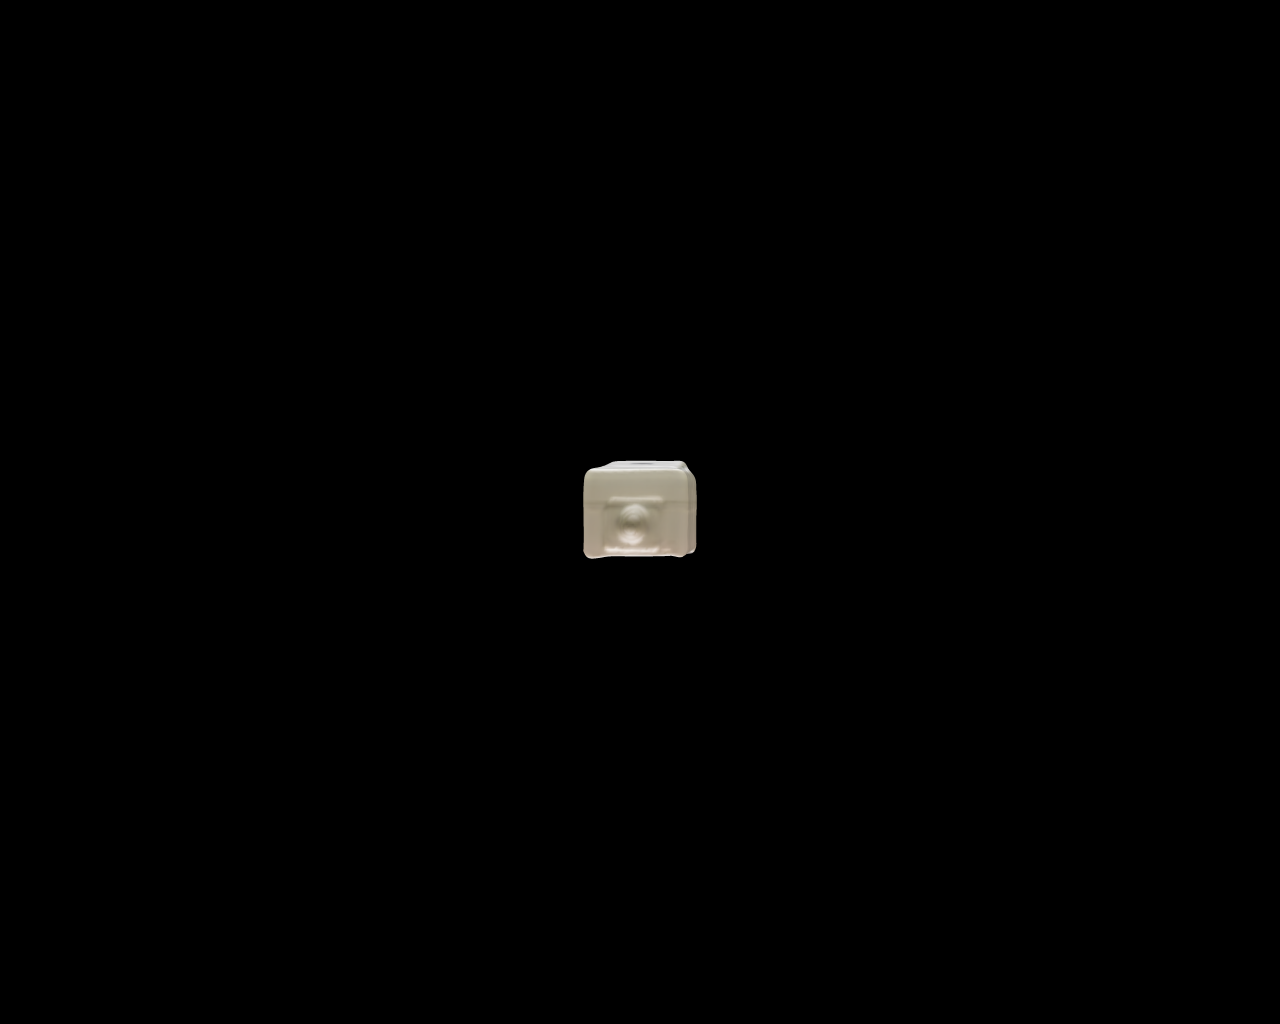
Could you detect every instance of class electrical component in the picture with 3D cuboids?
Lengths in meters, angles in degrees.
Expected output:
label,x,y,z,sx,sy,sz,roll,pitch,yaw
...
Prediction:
label,x,y,z,sx,sy,sz,roll,pitch,yaw
electrical component,0.001,-0.003,0.650,0.062,0.061,0.096,0,0,8
